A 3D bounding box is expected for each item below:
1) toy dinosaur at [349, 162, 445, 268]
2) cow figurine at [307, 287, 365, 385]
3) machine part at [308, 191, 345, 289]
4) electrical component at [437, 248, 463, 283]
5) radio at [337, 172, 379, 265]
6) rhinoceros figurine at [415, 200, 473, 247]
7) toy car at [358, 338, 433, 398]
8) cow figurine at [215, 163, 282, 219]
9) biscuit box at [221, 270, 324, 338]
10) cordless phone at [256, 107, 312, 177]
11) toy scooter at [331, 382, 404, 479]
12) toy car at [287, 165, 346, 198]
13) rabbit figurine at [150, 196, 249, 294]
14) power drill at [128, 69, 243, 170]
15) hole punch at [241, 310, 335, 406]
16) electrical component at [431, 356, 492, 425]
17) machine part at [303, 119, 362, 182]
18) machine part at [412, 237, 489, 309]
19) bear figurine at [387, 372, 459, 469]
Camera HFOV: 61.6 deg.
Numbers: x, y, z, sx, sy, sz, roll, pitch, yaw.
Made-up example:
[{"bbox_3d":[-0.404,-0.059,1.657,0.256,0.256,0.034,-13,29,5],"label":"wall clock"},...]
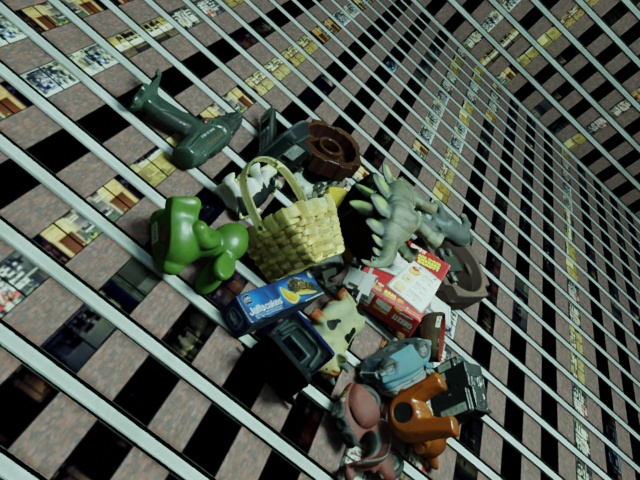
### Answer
[{"bbox_3d":[0.155,-0.045,1.124,0.198,0.105,0.471,39,27,-14],"label":"toy dinosaur"},{"bbox_3d":[0.024,0.188,1.030,0.127,0.085,0.195,45,37,7],"label":"cow figurine"},{"bbox_3d":[-0.002,-0.004,1.170,0.079,0.079,0.243,12,51,-36],"label":"machine part"},{"bbox_3d":[0.322,0.062,1.320,0.063,0.021,0.094,3,56,-41],"label":"electrical component"},{"bbox_3d":[0.113,-0.056,1.230,0.131,0.073,0.230,51,32,-12],"label":"radio"},{"bbox_3d":[0.290,-0.034,1.342,0.190,0.073,0.112,19,51,-18],"label":"rhinoceros figurine"},{"bbox_3d":[0.160,0.263,1.077,0.161,0.109,0.103,-22,92,-41],"label":"toy car"},{"bbox_3d":[-0.135,-0.107,1.142,0.167,0.068,0.098,-32,87,-48],"label":"cow figurine"},{"bbox_3d":[-0.085,0.116,1.003,0.202,0.063,0.059,-17,70,-49],"label":"biscuit box"},{"bbox_3d":[-0.090,-0.254,1.243,0.088,0.146,0.184,24,47,-36],"label":"cordless phone"},{"bbox_3d":[0.070,0.347,0.941,0.135,0.075,0.184,-9,69,-48],"label":"toy scooter"},{"bbox_3d":[-0.001,-0.155,1.319,0.073,0.056,0.202,46,37,9],"label":"toy car"},{"bbox_3d":[-0.196,0.006,0.947,0.170,0.121,0.159,5,62,-37],"label":"rabbit figurine"},{"bbox_3d":[-0.284,-0.260,1.137,0.207,0.086,0.232,42,41,-19],"label":"power drill"},{"bbox_3d":[-0.052,0.197,0.920,0.142,0.116,0.092,47,45,2],"label":"hole punch"},{"bbox_3d":[0.291,0.317,1.137,0.058,0.115,0.134,23,46,-31],"label":"electrical component"},{"bbox_3d":[0.017,-0.217,1.304,0.179,0.056,0.179,21,40,-19],"label":"machine part"},{"bbox_3d":[0.332,0.078,1.403,0.201,0.087,0.201,5,55,-42],"label":"machine part"},{"bbox_3d":[0.207,0.343,0.992,0.195,0.132,0.120,45,26,-42],"label":"bear figurine"}]
